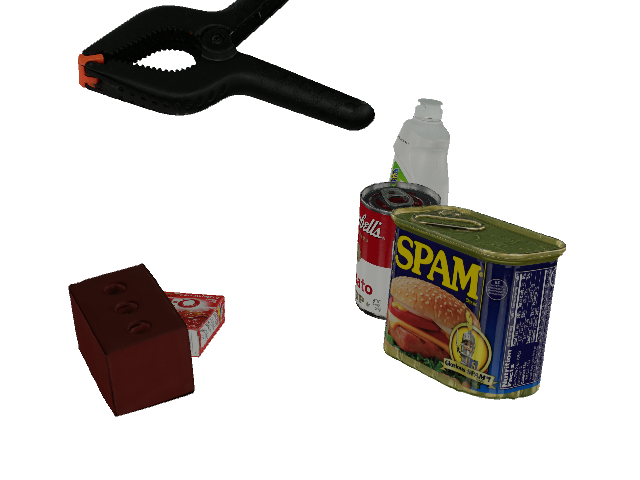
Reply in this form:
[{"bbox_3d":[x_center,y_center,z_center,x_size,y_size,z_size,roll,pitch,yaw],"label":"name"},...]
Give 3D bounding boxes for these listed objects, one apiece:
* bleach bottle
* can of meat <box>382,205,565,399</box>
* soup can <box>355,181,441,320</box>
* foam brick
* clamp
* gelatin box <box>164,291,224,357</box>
[{"bbox_3d":[0.112,-0.036,1.232,0.068,0.251,0.103,-2,22,-23],"label":"bleach bottle"},{"bbox_3d":[0.081,0.033,0.595,0.057,0.084,0.102,-6,19,-35],"label":"can of meat"},{"bbox_3d":[0.065,0.009,0.911,0.068,0.102,0.068,2,26,-1],"label":"soup can"},{"bbox_3d":[-0.118,0.061,0.661,0.052,0.051,0.078,-16,37,-24],"label":"foam brick"},{"bbox_3d":[-0.069,-0.130,0.785,0.209,0.165,0.036,-16,-28,-19],"label":"clamp"},{"bbox_3d":[-0.136,0.070,0.932,0.089,0.030,0.073,4,20,12],"label":"gelatin box"}]
